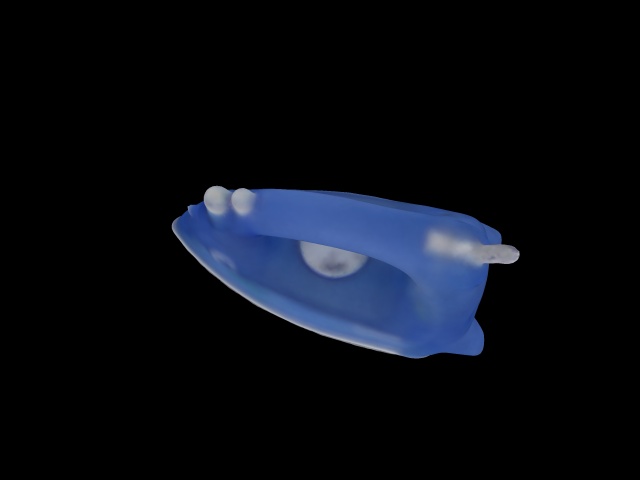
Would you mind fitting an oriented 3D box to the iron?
[{"bbox_3d":[0.004,0.001,0.400,0.258,0.141,0.119,13,74,4],"label":"iron"}]
